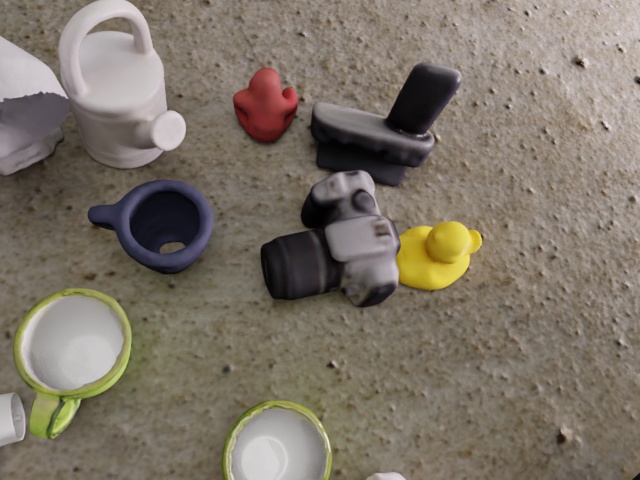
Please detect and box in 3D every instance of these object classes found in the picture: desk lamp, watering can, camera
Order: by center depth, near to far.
[{"bbox_3d":[-0.326,-0.146,0.545,0.118,0.213,0.203,-31,76,-21],"label":"desk lamp"},{"bbox_3d":[-0.203,-0.160,0.586,0.173,0.194,0.101,27,65,1],"label":"watering can"},{"bbox_3d":[0.006,0.002,0.611,0.137,0.100,0.143,-11,70,-16],"label":"camera"}]

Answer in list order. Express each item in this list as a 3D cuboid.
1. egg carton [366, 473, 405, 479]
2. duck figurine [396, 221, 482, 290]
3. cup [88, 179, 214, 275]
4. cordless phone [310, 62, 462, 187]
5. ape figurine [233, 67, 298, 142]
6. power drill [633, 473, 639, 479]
[{"bbox_3d":[0.045,0.293,0.513,0.107,0.069,0.150,-6,69,-14],"label":"egg carton"},{"bbox_3d":[0.130,0.009,0.642,0.105,0.086,0.077,-5,68,-13],"label":"duck figurine"},{"bbox_3d":[-0.169,-0.003,0.581,0.118,0.095,0.091,7,66,-8],"label":"cup"},{"bbox_3d":[0.069,-0.149,0.642,0.147,0.185,0.094,10,66,-7],"label":"cordless phone"},{"bbox_3d":[-0.063,-0.166,0.674,0.078,0.092,0.076,10,66,-7],"label":"ape figurine"},{"bbox_3d":[0.342,0.294,0.496,0.229,0.208,0.076,41,66,7],"label":"power drill"}]
